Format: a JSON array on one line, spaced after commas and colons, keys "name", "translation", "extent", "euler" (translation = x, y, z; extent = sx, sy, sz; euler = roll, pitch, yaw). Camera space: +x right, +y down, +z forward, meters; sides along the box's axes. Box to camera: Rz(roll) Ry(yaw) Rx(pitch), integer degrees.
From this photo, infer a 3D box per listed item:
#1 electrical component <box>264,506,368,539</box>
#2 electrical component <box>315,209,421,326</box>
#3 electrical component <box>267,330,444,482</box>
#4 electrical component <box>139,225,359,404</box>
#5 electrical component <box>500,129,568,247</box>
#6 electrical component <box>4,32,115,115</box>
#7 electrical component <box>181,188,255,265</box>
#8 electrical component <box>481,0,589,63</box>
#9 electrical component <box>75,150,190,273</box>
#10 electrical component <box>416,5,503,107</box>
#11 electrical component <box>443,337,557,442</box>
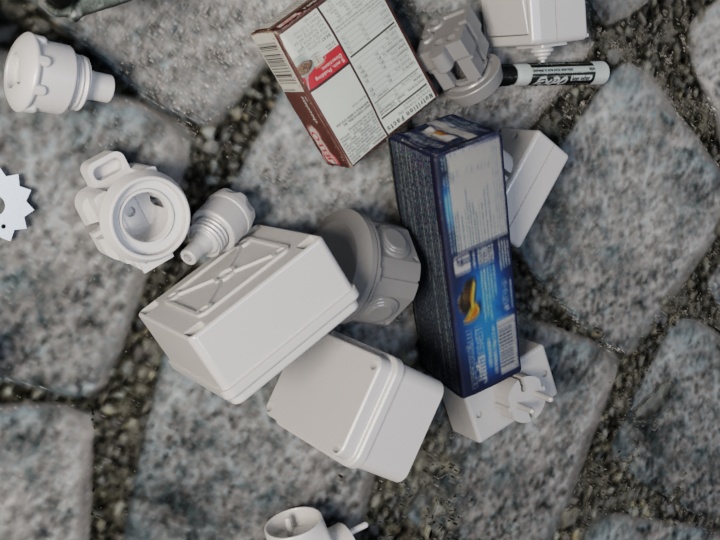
[{"name": "electrical component", "translation": [-0.025, 0.213, 0.797], "extent": [0.079, 0.044, 0.077], "euler": [-21, 108, -26]}, {"name": "electrical component", "translation": [0.000, 0.000, 0.755], "extent": [0.051, 0.080, 0.080], "euler": [11, 93, -36]}, {"name": "electrical component", "translation": [-0.006, 0.090, 0.747], "extent": [0.057, 0.113, 0.078], "euler": [27, 85, -34]}, {"name": "electrical component", "translation": [-0.074, 0.025, 0.700], "extent": [0.109, 0.109, 0.056], "euler": [-39, 113, -19]}, {"name": "electrical component", "translation": [0.103, -0.073, 0.820], "extent": [0.076, 0.047, 0.083], "euler": [34, 81, -30]}, {"name": "electrical component", "translation": [-0.181, -0.115, 0.652], "extent": [0.062, 0.048, 0.048], "euler": [6, 96, -38]}, {"name": "electrical component", "translation": [-0.097, -0.026, 0.710], "extent": [0.035, 0.035, 0.061], "euler": [60, 43, -24]}, {"name": "electrical component", "translation": [0.126, -0.202, 0.803], "extent": [0.061, 0.062, 0.096], "euler": [-13, 105, -28]}, {"name": "electrical component", "translation": [-0.141, -0.035, 0.680], "extent": [0.058, 0.057, 0.078], "euler": [-33, 113, -21]}, {"name": "electrical component", "translation": [0.074, -0.154, 0.787], "extent": [0.055, 0.048, 0.066], "euler": [51, 39, -33]}, {"name": "electrical component", "translation": [0.119, 0.097, 0.843], "extent": [0.083, 0.076, 0.047], "euler": [-28, 111, -23]}]
